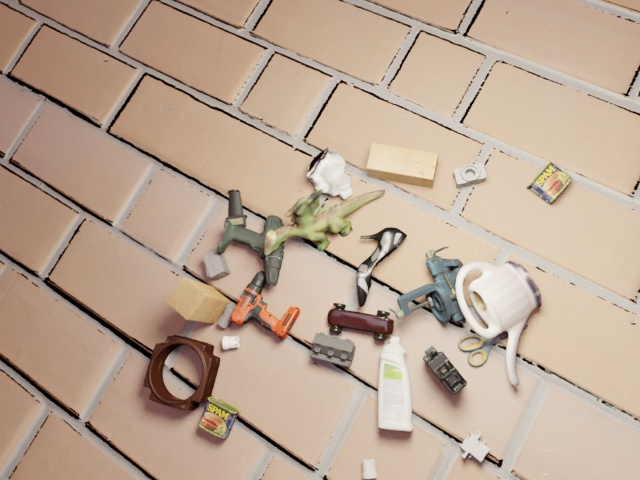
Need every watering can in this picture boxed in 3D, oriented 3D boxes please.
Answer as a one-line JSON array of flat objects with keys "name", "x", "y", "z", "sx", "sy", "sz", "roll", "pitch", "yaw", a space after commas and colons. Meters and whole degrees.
[{"name": "watering can", "x": 0.519, "y": 0.204, "z": 1.431, "sx": 0.225, "sy": 0.103, "sz": 0.349, "roll": -29, "pitch": 86, "yaw": -12}]

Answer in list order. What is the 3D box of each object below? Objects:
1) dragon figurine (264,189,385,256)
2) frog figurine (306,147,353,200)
[{"name": "dragon figurine", "x": 0.005, "y": -0.078, "z": 1.547, "sx": 0.410, "sy": 0.240, "sz": 0.124, "roll": -35, "pitch": 68, "yaw": 3}, {"name": "frog figurine", "x": 0.042, "y": -0.206, "z": 1.658, "sx": 0.158, "sy": 0.122, "sz": 0.139, "roll": 37, "pitch": 74, "yaw": -19}]
